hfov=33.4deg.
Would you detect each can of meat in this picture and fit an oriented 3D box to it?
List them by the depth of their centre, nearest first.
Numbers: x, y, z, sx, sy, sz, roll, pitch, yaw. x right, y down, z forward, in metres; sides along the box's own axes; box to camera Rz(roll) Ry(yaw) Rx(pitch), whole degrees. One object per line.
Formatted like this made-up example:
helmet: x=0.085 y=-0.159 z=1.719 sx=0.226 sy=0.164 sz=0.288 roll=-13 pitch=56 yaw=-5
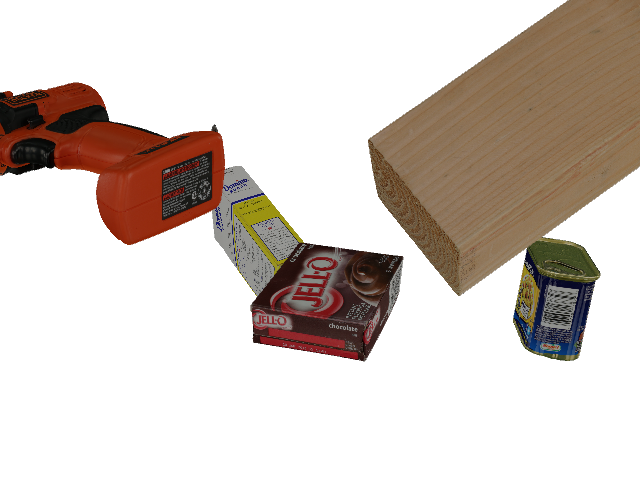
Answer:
can of meat: x=0.216 y=0.053 z=0.988 sx=0.057 sy=0.084 sz=0.102 roll=7 pitch=18 yaw=-1

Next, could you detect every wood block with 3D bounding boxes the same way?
wood block: x=0.140 y=-0.070 z=0.659 sx=0.206 sy=0.091 sz=0.090 roll=-35 pitch=-22 yaw=-6

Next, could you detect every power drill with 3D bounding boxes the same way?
power drill: x=-0.173 y=-0.055 z=0.714 sx=0.188 sy=0.057 sz=0.184 roll=20 pitch=32 yaw=31

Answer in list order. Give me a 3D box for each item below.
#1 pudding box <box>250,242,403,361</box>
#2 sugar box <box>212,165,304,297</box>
pudding box: x=0.007 y=0.045 z=0.822 sx=0.090 sy=0.039 sz=0.113 roll=8 pitch=26 yaw=16
sugar box: x=-0.061 y=0.005 z=1.103 sx=0.048 sy=0.093 sz=0.176 roll=-17 pitch=42 yaw=-18
